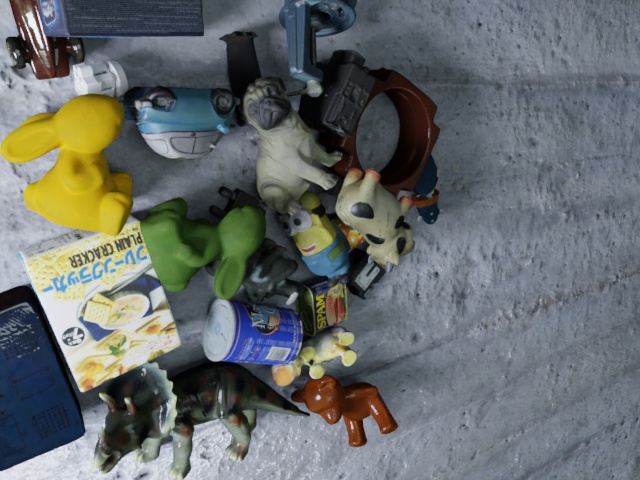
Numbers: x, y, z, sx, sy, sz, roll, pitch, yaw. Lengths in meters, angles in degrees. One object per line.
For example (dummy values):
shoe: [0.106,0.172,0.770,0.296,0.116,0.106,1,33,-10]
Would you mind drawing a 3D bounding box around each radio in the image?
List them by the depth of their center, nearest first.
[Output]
radio: [-0.424,0.192,0.738,0.131,0.073,0.229,-22,114,-27]

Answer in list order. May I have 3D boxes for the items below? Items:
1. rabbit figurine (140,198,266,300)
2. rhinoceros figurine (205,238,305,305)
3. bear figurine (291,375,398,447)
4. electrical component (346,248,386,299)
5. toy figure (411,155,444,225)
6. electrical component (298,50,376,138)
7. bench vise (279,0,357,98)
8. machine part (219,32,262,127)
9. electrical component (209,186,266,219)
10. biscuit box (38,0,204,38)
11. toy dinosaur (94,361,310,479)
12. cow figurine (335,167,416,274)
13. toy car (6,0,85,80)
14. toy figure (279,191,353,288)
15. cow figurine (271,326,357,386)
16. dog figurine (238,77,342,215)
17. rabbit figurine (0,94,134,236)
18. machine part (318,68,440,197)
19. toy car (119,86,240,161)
rabbit figurine: [-0.158,0.009,0.790,0.170,0.121,0.159,-14,99,-5]
rhinoceros figurine: [-0.102,0.052,0.914,0.190,0.073,0.112,25,88,-36]
bear figurine: [0.047,0.331,1.055,0.120,0.132,0.195,-34,149,23]
electrical component: [0.090,0.049,1.060,0.074,0.048,0.119,40,80,-36]
toy figure: [0.215,-0.104,1.094,0.058,0.064,0.154,-62,144,-52]
electrical component: [0.025,-0.244,0.887,0.058,0.115,0.134,22,91,-41]
bench vise: [-0.028,-0.339,0.807,0.223,0.129,0.240,5,83,-54]
machine part: [-0.112,-0.254,0.840,0.084,0.039,0.138,-22,118,-18]
electrical component: [-0.135,-0.049,0.894,0.094,0.021,0.063,29,87,-37]
biscuit box: [-0.248,-0.292,0.689,0.202,0.059,0.062,-22,118,-46]
toy dinosaur: [-0.190,0.271,0.901,0.405,0.131,0.192,-9,110,-39]
cow figurine: [0.101,-0.027,0.928,0.194,0.086,0.127,34,84,-40]
toy car: [-0.351,-0.301,0.654,0.089,0.053,0.201,-19,113,-32]
toy figure: [-0.005,-0.002,0.952,0.082,0.089,0.180,-28,114,17]
cow figurine: [-0.020,0.214,1.016,0.167,0.098,0.068,-18,104,-14]
dog figurine: [-0.080,-0.145,0.847,0.172,0.121,0.190,-37,116,20]
rabbit figurine: [-0.311,-0.111,0.697,0.162,0.122,0.173,17,116,-15]
machine part: [0.110,-0.190,0.980,0.201,0.087,0.201,25,90,-38]
toy car: [-0.192,-0.163,0.754,0.161,0.109,0.102,-17,112,-47]
